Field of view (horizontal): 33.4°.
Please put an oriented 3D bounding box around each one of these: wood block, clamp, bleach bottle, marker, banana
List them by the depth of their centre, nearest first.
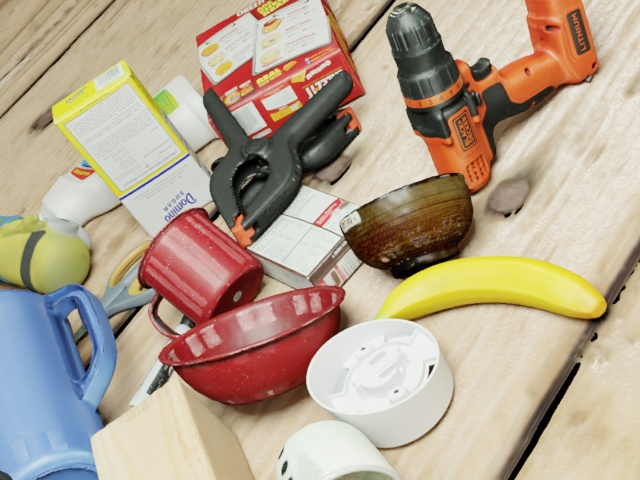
[{"bbox_3d":[-0.093,0.210,0.779,0.090,0.090,0.206,-36,36,2],"label":"wood block"},{"bbox_3d":[0.128,0.043,0.835,0.198,0.037,0.069,-11,54,31],"label":"banana"},{"bbox_3d":[-0.140,0.108,0.991,0.020,0.020,0.121,0,49,39],"label":"marker"},{"bbox_3d":[-0.066,-0.085,1.054,0.165,0.036,0.210,1,54,25],"label":"clamp"},{"bbox_3d":[-0.037,-0.079,1.100,0.171,0.039,0.120,-26,39,13],"label":"clamp"},{"bbox_3d":[-0.233,-0.084,1.247,0.251,0.068,0.103,-39,35,0],"label":"bleach bottle"}]

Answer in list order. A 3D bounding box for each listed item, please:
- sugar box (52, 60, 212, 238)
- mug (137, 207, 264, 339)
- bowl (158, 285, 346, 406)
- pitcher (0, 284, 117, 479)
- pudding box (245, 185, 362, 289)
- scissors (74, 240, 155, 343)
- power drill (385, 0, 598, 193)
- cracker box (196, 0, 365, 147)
[{"bbox_3d":[-0.191,-0.093,1.123,0.093,0.176,0.048,-32,38,4],"label":"sugar box"},{"bbox_3d":[-0.112,0.040,0.977,0.081,0.093,0.117,37,98,18],"label":"mug"},{"bbox_3d":[-0.047,0.091,0.872,0.162,0.055,0.162,-19,8,3],"label":"bowl"},{"bbox_3d":[-0.249,0.151,0.943,0.144,0.149,0.243,-5,31,-26],"label":"pitcher"},{"bbox_3d":[-0.006,0.001,0.987,0.090,0.039,0.114,-48,35,-14],"label":"pudding box"},{"bbox_3d":[-0.216,0.080,1.087,0.096,0.016,0.201,7,54,43],"label":"scissors"},{"bbox_3d":[0.150,-0.158,0.931,0.187,0.184,0.057,-37,35,-17],"label":"power drill"},{"bbox_3d":[-0.051,-0.203,1.223,0.164,0.072,0.214,-28,36,9],"label":"cracker box"}]
